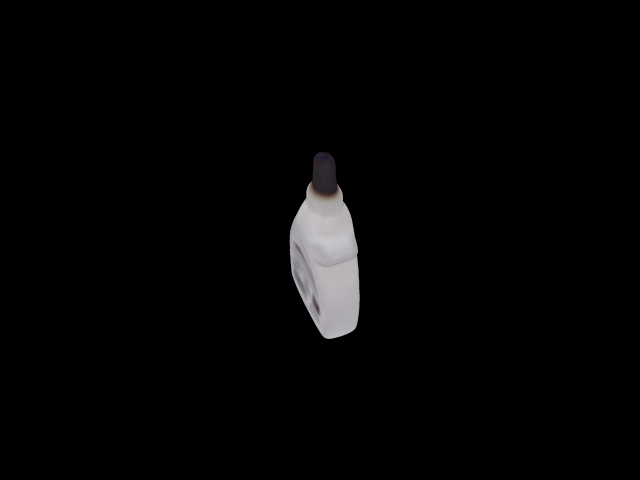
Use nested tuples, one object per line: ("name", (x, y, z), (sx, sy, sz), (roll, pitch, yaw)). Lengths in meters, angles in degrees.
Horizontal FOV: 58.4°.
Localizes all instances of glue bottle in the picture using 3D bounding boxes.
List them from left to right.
("glue bottle", (0.004, 0.001, 0.400), (0.037, 0.173, 0.078), (-20, 58, -12))
